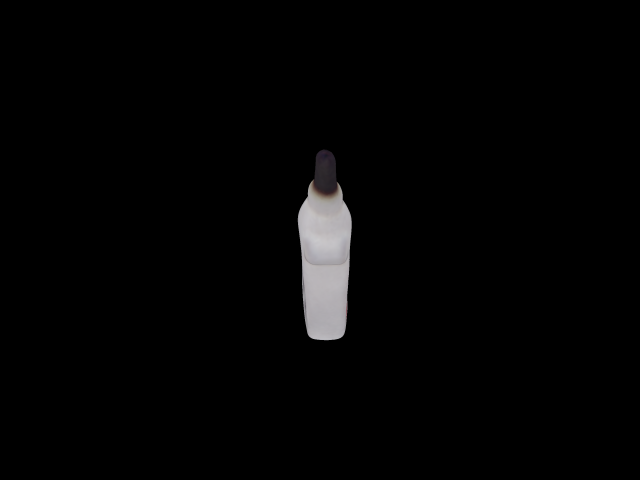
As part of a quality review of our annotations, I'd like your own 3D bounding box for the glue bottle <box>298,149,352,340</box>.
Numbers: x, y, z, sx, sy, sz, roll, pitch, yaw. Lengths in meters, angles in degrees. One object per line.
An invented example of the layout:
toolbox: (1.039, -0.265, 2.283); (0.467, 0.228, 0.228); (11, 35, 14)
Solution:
glue bottle: (0.004, 0.001, 0.400); (0.037, 0.173, 0.078); (-3, 55, -1)
